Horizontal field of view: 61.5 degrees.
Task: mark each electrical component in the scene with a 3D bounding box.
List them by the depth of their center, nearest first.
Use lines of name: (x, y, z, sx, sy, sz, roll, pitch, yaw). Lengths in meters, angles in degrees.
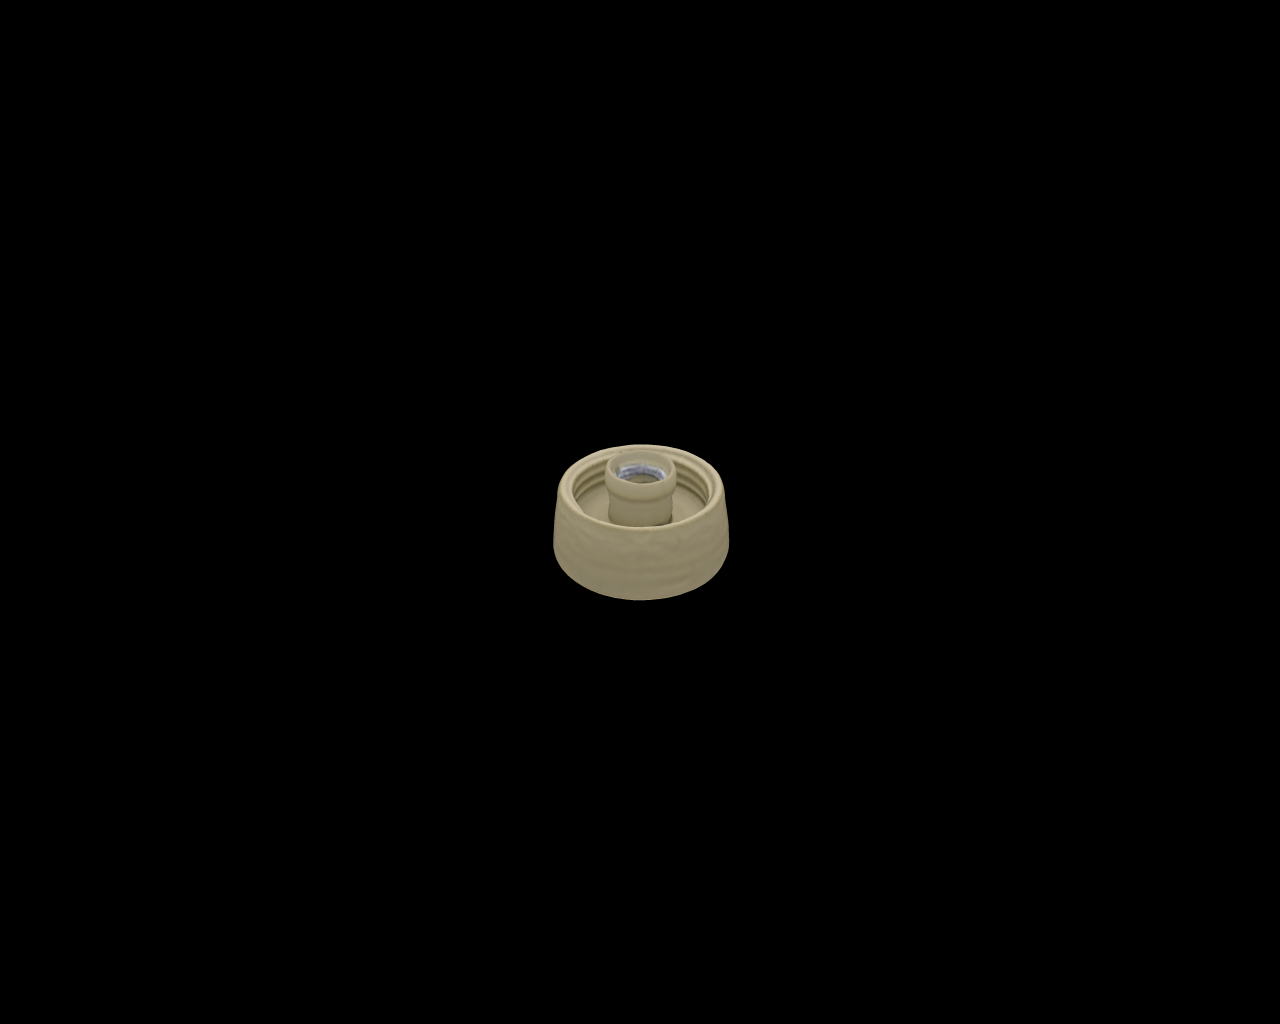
electrical component: (0.001, -0.003, 0.650, 0.108, 0.060, 0.108, 0, 34, 0)
